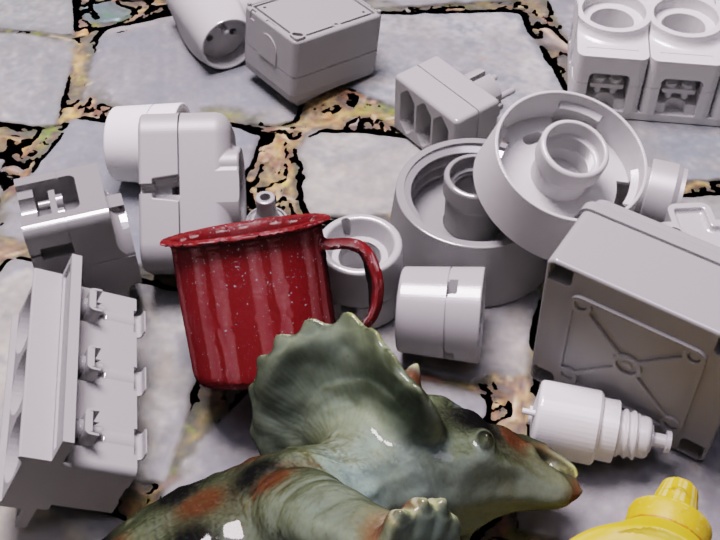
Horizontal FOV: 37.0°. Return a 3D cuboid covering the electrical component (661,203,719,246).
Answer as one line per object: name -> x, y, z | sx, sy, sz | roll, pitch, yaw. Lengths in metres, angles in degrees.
electrical component -> 0.195, 0.008, 0.628 | 0.058, 0.057, 0.078 | -3, 47, -2

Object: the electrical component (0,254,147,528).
electrical component -> -0.151, 0.064, 0.569 | 0.063, 0.078, 0.121 | 15, 42, -26

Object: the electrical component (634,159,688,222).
electrical component -> 0.178, -0.051, 0.692 | 0.055, 0.045, 0.045 | 14, 49, 12

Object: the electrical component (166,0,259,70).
electrical component -> -0.099, -0.199, 0.831 | 0.079, 0.043, 0.077 | -21, 50, -18

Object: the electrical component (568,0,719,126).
electrical component -> 0.230, -0.158, 0.779 | 0.150, 0.061, 0.089 | 5, 47, 5

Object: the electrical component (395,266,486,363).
electrical component -> 0.047, 0.024, 0.617 | 0.047, 0.055, 0.055 | 4, 47, 9

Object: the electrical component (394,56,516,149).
electrical component -> 0.074, -0.116, 0.750 | 0.077, 0.047, 0.066 | -30, 54, -24

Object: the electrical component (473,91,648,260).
electrical component -> 0.116, -0.053, 0.627 | 0.099, 0.064, 0.099 | 5, 61, -8

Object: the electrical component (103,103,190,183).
electrical component -> -0.141, -0.084, 0.718 | 0.047, 0.055, 0.055 | 2, 47, 7

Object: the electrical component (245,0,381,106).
electrical component -> -0.030, -0.169, 0.796 | 0.096, 0.061, 0.062 | -26, 52, -32

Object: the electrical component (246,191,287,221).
electrical component -> -0.056, -0.022, 0.654 | 0.035, 0.061, 0.035 | 0, 47, 0

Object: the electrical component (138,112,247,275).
electrical component -> -0.101, -0.046, 0.658 | 0.059, 0.053, 0.095 | -2, 85, -2

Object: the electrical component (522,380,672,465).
electrical component -> 0.125, 0.083, 0.570 | 0.078, 0.040, 0.040 | 10, 48, 9

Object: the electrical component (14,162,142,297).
electrical component -> -0.161, -0.013, 0.628 | 0.056, 0.089, 0.050 | -14, 49, -12

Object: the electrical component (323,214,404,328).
electrical component -> 0.000, 0.000, 0.643 | 0.055, 0.047, 0.055 | 0, 47, 0

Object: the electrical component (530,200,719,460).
electrical component -> 0.153, 0.032, 0.571 | 0.109, 0.108, 0.056 | 26, 55, 22

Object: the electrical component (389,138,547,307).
electrical component -> 0.071, -0.037, 0.668 | 0.108, 0.060, 0.108 | 0, 47, 0
